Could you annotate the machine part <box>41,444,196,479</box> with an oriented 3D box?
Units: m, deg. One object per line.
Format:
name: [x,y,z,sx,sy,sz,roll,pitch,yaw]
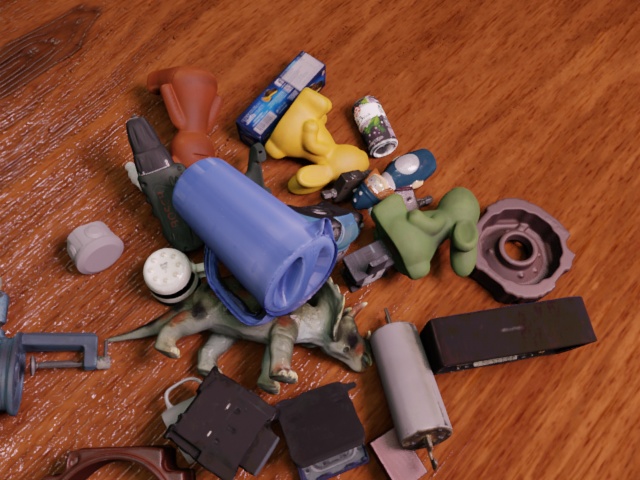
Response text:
machine part: [-0.276,0.386,0.729,0.202,0.087,0.201,-2,69,0]

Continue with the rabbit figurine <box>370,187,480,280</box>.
rabbit figurine: [0.186,-0.023,0.851,0.170,0.121,0.159,-30,52,-9]

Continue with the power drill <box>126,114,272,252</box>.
power drill: [-0.189,-0.105,0.883,0.207,0.086,0.231,-16,106,-23]

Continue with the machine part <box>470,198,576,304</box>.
machine part: [0.327,0.019,0.897,0.179,0.056,0.179,0,67,0]

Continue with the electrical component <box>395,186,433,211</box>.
electrical component: [0.138,-0.081,0.943,0.102,0.045,0.078,-25,99,-7]

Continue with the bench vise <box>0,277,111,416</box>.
bench vise: [-0.441,0.162,0.805,0.240,0.128,0.224,4,57,-21]

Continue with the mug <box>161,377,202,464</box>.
mug: [-0.172,0.251,0.791,0.107,0.080,0.109,-28,71,-20]

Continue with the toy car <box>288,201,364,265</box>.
toy car: [-0.002,-0.003,0.872,0.109,0.161,0.102,20,108,29]

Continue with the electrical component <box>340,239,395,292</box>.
electrical component: [0.075,0.037,0.853,0.075,0.119,0.048,-27,72,-8]

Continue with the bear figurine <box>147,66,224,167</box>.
bear figurine: [-0.236,-0.203,0.963,0.120,0.132,0.195,-3,98,-37]

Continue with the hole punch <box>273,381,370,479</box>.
hole punch: [0.005,0.282,0.783,0.142,0.092,0.116,-20,40,-5]

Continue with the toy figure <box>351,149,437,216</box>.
toy figure: [0.118,-0.100,0.889,0.154,0.057,0.064,-29,35,-10]

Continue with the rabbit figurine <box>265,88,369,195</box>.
rabbit figurine: [0.002,-0.155,0.935,0.173,0.122,0.162,33,74,-8]

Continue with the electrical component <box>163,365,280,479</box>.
electrical component: [-0.125,0.254,0.727,0.134,0.058,0.115,35,66,-2]

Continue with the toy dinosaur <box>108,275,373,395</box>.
toy dinosaur: [-0.113,0.118,0.826,0.405,0.131,0.192,13,57,9]

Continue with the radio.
radio: [0.270,0.146,0.804,0.230,0.131,0.073,-7,69,-4]

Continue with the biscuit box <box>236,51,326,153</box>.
biscuit box: [-0.070,-0.255,0.997,0.059,0.062,0.202,35,73,12]

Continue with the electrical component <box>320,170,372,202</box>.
electrical component: [0.046,-0.093,0.913,0.094,0.063,0.021,-16,64,-31]

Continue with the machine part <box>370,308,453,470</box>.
machine part: [0.129,0.208,0.780,0.079,0.079,0.243,-11,51,-5]
